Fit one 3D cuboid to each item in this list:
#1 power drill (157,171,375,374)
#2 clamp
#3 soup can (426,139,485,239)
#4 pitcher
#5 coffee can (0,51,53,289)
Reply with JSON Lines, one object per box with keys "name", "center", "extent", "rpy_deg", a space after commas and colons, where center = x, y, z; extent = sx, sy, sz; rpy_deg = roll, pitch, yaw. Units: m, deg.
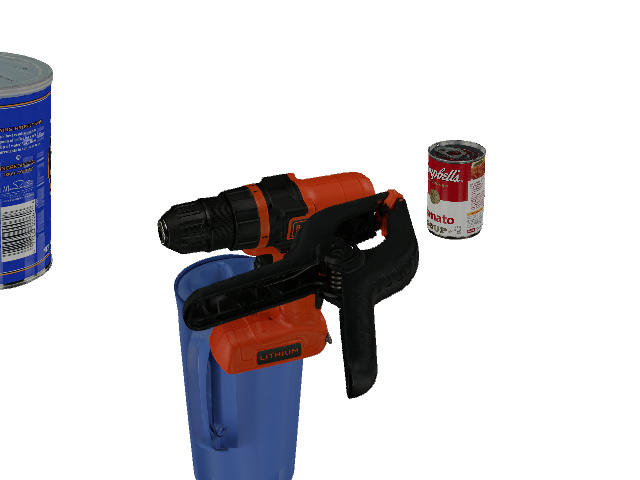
{"name": "power drill", "center": [-0.050, 0.029, 0.902], "extent": [0.184, 0.188, 0.057], "rpy_deg": [-10, 46, -21]}
{"name": "clamp", "center": [0.015, 0.026, 0.637], "extent": [0.120, 0.039, 0.171], "rpy_deg": [32, 48, 24]}
{"name": "soup can", "center": [0.161, -0.061, 1.273], "extent": [0.068, 0.102, 0.068], "rpy_deg": [-1, 27, 1]}
{"name": "pitcher", "center": [-0.083, 0.149, 1.087], "extent": [0.149, 0.243, 0.145], "rpy_deg": [-11, 27, -24]}
{"name": "coffee can", "center": [-0.235, -0.049, 0.727], "extent": [0.103, 0.140, 0.103], "rpy_deg": [5, 22, -2]}
